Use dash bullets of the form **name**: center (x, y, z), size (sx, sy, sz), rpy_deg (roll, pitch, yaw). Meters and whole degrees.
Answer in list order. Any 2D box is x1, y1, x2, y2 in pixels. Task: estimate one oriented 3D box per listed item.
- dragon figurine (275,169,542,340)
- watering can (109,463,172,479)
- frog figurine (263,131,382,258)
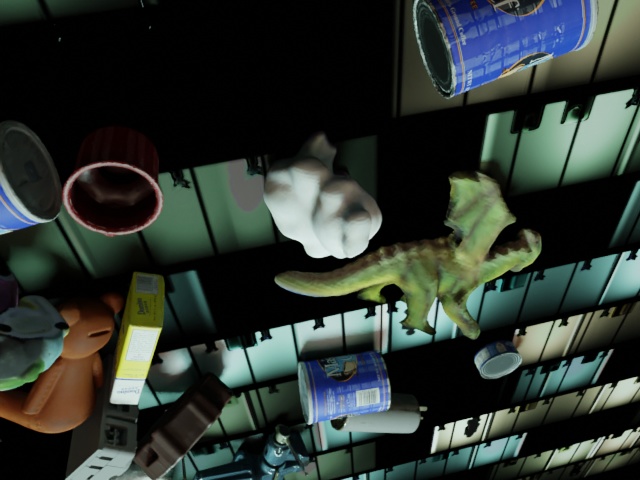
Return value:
- **dragon figurine**: center (0.161, 0.008, 0.727), size (0.409, 0.124, 0.240), rpy_deg (14, 109, -29)
- **watering can**: center (-0.395, 0.463, 0.950), size (0.224, 0.106, 0.339), rpy_deg (-14, 134, -2)
- **frog figurine**: center (0.002, -0.029, 0.578), size (0.123, 0.163, 0.134), rpy_deg (-8, 134, -6)
